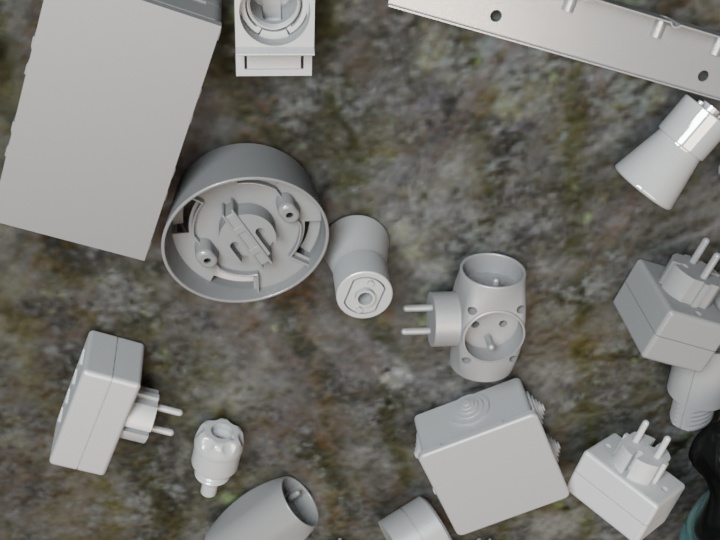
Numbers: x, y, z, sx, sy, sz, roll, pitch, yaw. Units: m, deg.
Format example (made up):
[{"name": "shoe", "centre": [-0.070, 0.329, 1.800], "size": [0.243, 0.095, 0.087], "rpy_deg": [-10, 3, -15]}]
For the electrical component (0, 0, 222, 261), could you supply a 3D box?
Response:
[{"name": "electrical component", "centre": [-0.141, -0.093, 0.601], "size": [0.089, 0.061, 0.150], "rpy_deg": [15, 119, -16]}]

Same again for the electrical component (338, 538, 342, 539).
[{"name": "electrical component", "centre": [-0.039, 0.267, 0.844], "size": [0.096, 0.061, 0.061], "rpy_deg": [-26, 122, 9]}]

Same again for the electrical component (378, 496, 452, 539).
[{"name": "electrical component", "centre": [0.042, 0.245, 0.833], "size": [0.074, 0.052, 0.138], "rpy_deg": [-30, 123, -11]}]

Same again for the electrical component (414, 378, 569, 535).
[{"name": "electrical component", "centre": [0.094, 0.134, 0.783], "size": [0.100, 0.048, 0.099], "rpy_deg": [-22, 122, 7]}]

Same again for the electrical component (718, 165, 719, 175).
[{"name": "electrical component", "centre": [0.264, -0.063, 0.682], "size": [0.062, 0.043, 0.043], "rpy_deg": [11, 120, -15]}]

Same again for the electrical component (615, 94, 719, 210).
[{"name": "electrical component", "centre": [0.196, -0.075, 0.667], "size": [0.044, 0.044, 0.065], "rpy_deg": [30, 110, -23]}]

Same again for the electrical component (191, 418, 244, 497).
[{"name": "electrical component", "centre": [-0.104, 0.137, 0.769], "size": [0.035, 0.035, 0.061], "rpy_deg": [8, 123, -12]}]

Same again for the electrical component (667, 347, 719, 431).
[{"name": "electrical component", "centre": [0.244, 0.080, 0.770], "size": [0.043, 0.043, 0.081], "rpy_deg": [-1, 123, -6]}]

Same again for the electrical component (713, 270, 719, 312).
[{"name": "electrical component", "centre": [0.281, 0.012, 0.731], "size": [0.079, 0.043, 0.077], "rpy_deg": [14, 120, -16]}]

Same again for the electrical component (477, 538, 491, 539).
[{"name": "electrical component", "centre": [0.104, 0.242, 0.860], "size": [0.040, 0.040, 0.046], "rpy_deg": [-27, 116, 10]}]

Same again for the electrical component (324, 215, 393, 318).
[{"name": "electrical component", "centre": [0.000, 0.000, 0.675], "size": [0.044, 0.065, 0.044], "rpy_deg": [-3, 123, -5]}]

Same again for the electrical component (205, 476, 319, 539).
[{"name": "electrical component", "centre": [-0.062, 0.203, 0.811], "size": [0.077, 0.043, 0.079], "rpy_deg": [-37, 120, 16]}]

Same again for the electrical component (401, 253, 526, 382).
[{"name": "electrical component", "centre": [0.067, 0.033, 0.717], "size": [0.079, 0.044, 0.077], "rpy_deg": [-1, 123, -7]}]

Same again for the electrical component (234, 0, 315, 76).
[{"name": "electrical component", "centre": [-0.047, -0.148, 0.576], "size": [0.042, 0.063, 0.081], "rpy_deg": [-2, 123, -8]}]

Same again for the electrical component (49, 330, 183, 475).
[{"name": "electrical component", "centre": [-0.159, 0.095, 0.727], "size": [0.076, 0.047, 0.083], "rpy_deg": [17, 119, -18]}]

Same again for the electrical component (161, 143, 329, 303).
[{"name": "electrical component", "centre": [-0.069, -0.026, 0.651], "size": [0.099, 0.064, 0.099], "rpy_deg": [-3, 123, -5]}]

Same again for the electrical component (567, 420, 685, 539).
[{"name": "electrical component", "centre": [0.201, 0.145, 0.786], "size": [0.047, 0.066, 0.076], "rpy_deg": [-16, 135, -47]}]

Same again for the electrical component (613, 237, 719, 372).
[{"name": "electrical component", "centre": [0.214, 0.015, 0.711], "size": [0.047, 0.065, 0.076], "rpy_deg": [15, 119, -16]}]
